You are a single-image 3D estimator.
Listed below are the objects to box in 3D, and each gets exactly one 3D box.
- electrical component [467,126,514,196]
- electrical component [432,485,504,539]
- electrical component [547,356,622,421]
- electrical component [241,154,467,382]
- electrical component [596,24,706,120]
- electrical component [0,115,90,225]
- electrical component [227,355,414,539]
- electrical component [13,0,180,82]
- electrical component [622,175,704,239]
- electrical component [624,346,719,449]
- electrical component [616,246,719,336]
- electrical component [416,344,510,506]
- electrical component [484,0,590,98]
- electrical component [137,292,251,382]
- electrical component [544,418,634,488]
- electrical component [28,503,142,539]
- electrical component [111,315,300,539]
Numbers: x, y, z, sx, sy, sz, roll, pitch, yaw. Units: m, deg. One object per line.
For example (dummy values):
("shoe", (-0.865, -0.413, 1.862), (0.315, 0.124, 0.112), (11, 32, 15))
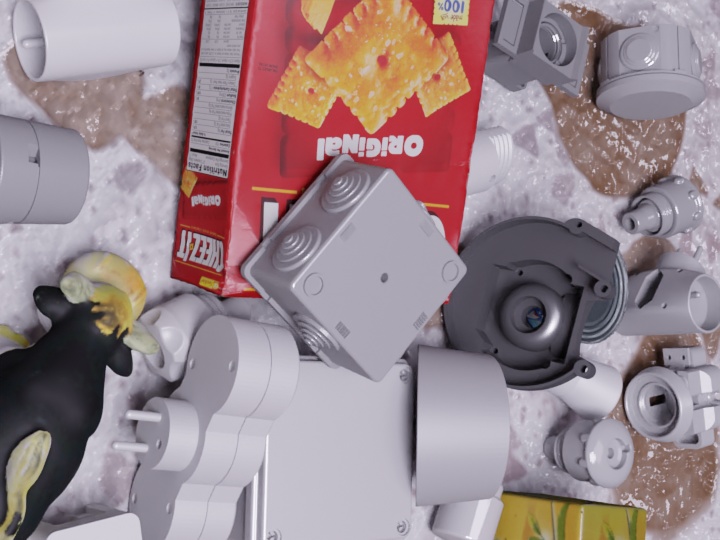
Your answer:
("electrical component", (0.072, -0.072, 0.725), (0.081, 0.043, 0.043), (-17, 96, -36))
("electrical component", (0.076, 0.149, 0.711), (0.040, 0.040, 0.078), (32, 67, -30))
("electrical component", (0.150, 0.076, 0.772), (0.065, 0.044, 0.044), (30, 69, -25))
("electrical component", (0.000, 0.000, 0.576), (0.099, 0.048, 0.099), (-51, 124, -15))
("electrical component", (0.220, -0.148, 0.817), (0.080, 0.080, 0.051), (10, 75, -35))
("electrical component", (-0.169, -0.049, 0.544), (0.047, 0.055, 0.055), (3, 84, -39))
("electrical component", (-0.026, 0.105, 0.632), (0.109, 0.056, 0.108), (5, 83, -36))
("electrical component", (-0.145, -0.144, 0.575), (0.077, 0.044, 0.079), (-16, 95, -36))
("electrical component", (0.233, -0.045, 0.839), (0.062, 0.048, 0.048), (-20, 98, -29))
("electrical component", (0.241, 0.100, 0.825), (0.057, 0.058, 0.078), (-6, 89, -39))
("electrical component", (0.238, 0.013, 0.817), (0.043, 0.077, 0.079), (44, 63, -25))
("electrical component", (0.054, 0.096, 0.666), (0.064, 0.099, 0.099), (3, 84, -11))
("electrical component", (0.119, -0.155, 0.753), (0.081, 0.064, 0.042), (26, 73, -31))
("electrical component", (-0.090, 0.033, 0.600), (0.062, 0.043, 0.043), (-26, 101, -36))
("electrical component", (0.158, 0.127, 0.759), (0.048, 0.062, 0.048), (3, 84, -36))
("electrical component", (-0.138, 0.170, 0.546), (0.050, 0.056, 0.089), (-7, 90, -36))
("electrical component", (-0.092, 0.086, 0.559), (0.074, 0.052, 0.138), (13, 110, -37))
